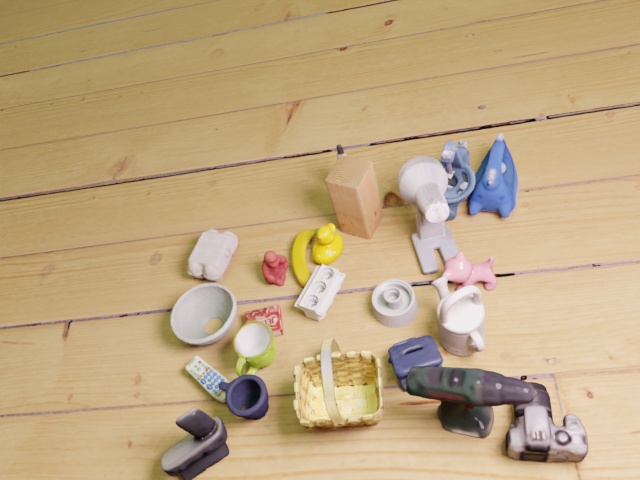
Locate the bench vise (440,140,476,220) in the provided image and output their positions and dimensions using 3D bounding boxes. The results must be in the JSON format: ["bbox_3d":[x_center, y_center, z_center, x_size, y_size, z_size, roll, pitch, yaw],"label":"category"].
[{"bbox_3d":[0.322,-0.186,1.433,0.121,0.220,0.207,-5,53,12],"label":"bench vise"}]

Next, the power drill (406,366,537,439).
[{"bbox_3d":[0.282,0.301,1.084,0.229,0.209,0.075,5,56,19],"label":"power drill"}]

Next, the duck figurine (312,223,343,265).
[{"bbox_3d":[0.013,0.005,1.458,0.077,0.086,0.105,18,60,26],"label":"duck figurine"}]

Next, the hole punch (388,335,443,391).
[{"bbox_3d":[0.201,0.252,1.218,0.108,0.091,0.101,-19,51,1],"label":"hole punch"}]

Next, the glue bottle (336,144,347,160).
[{"bbox_3d":[0.068,-0.192,1.535,0.078,0.173,0.037,22,62,28],"label":"glue bottle"}]

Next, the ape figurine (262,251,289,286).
[{"bbox_3d":[-0.118,0.063,1.446,0.078,0.092,0.076,-40,54,-15],"label":"ape figurine"}]

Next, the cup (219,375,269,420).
[{"bbox_3d":[-0.159,0.347,1.241,0.117,0.095,0.092,13,58,24],"label":"cup"}]

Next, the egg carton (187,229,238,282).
[{"bbox_3d":[-0.283,0.040,1.522,0.107,0.069,0.150,7,56,20],"label":"egg carton"}]

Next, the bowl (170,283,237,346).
[{"bbox_3d":[-0.274,0.193,1.401,0.167,0.075,0.167,-7,52,10],"label":"bowl"}]

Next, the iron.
[{"bbox_3d":[0.445,-0.185,1.449,0.118,0.142,0.258,6,56,19],"label":"iron"}]

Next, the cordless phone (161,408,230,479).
[{"bbox_3d":[-0.275,0.406,1.170,0.148,0.185,0.094,-36,53,-12],"label":"cordless phone"}]

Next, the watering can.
[{"bbox_3d":[0.289,0.153,1.202,0.101,0.194,0.172,-43,55,-17],"label":"watering can"}]

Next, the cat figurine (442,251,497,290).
[{"bbox_3d":[0.337,0.068,1.303,0.127,0.118,0.067,-14,52,5],"label":"cat figurine"}]

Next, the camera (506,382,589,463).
[{"bbox_3d":[0.423,0.341,1.085,0.143,0.101,0.137,-2,53,13],"label":"camera"}]

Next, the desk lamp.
[{"bbox_3d":[0.264,-0.064,1.360,0.118,0.214,0.203,-15,51,4],"label":"desk lamp"}]
